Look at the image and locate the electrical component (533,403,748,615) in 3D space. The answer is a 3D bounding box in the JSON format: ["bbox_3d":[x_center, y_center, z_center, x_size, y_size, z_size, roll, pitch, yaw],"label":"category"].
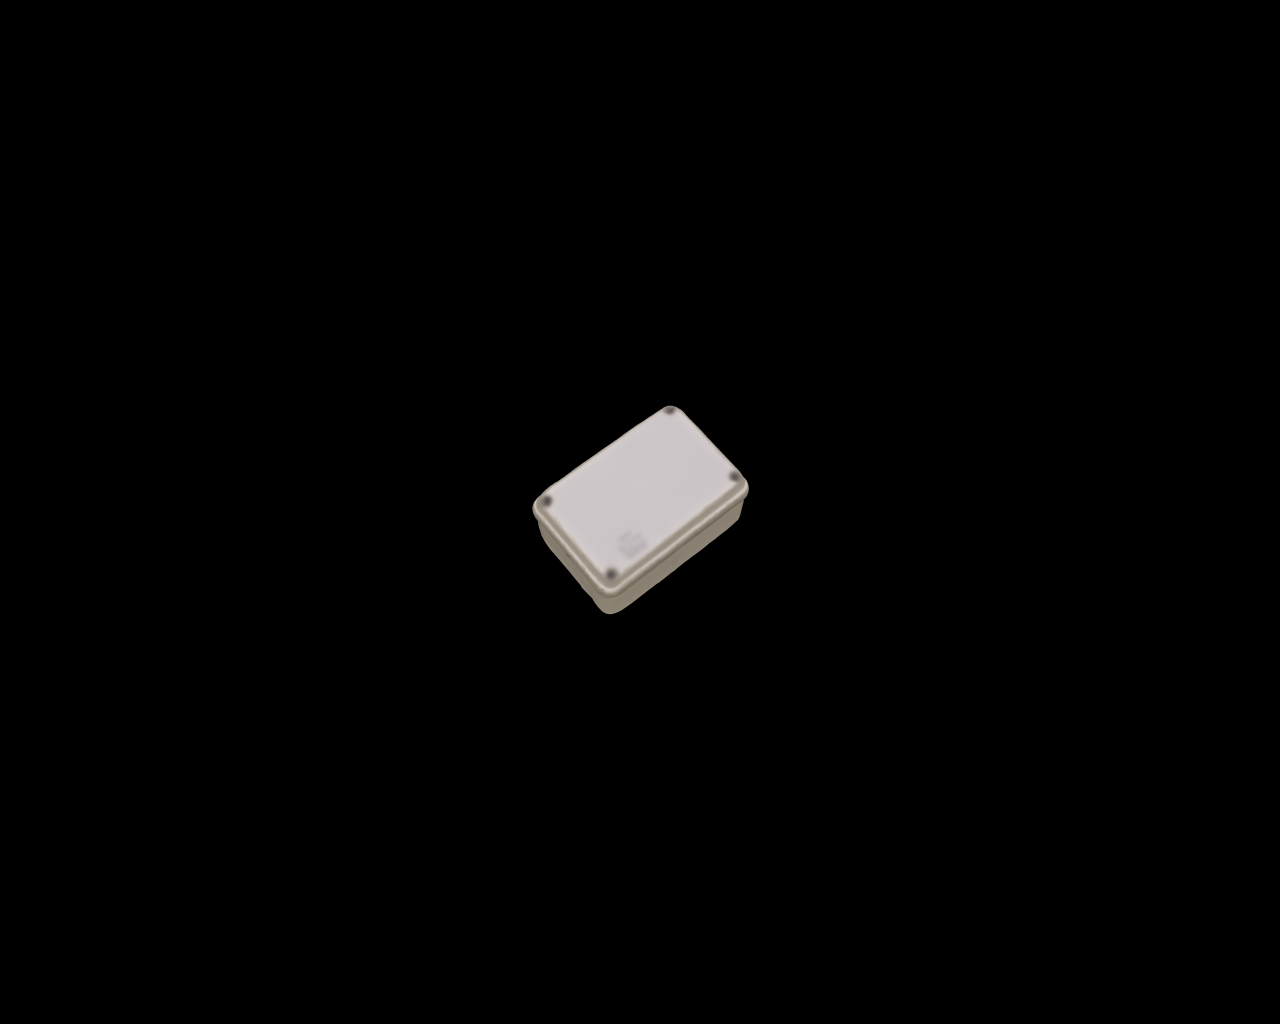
[{"bbox_3d":[0.001,-0.003,0.650,0.113,0.078,0.057,-37,-19,-15],"label":"electrical component"}]
